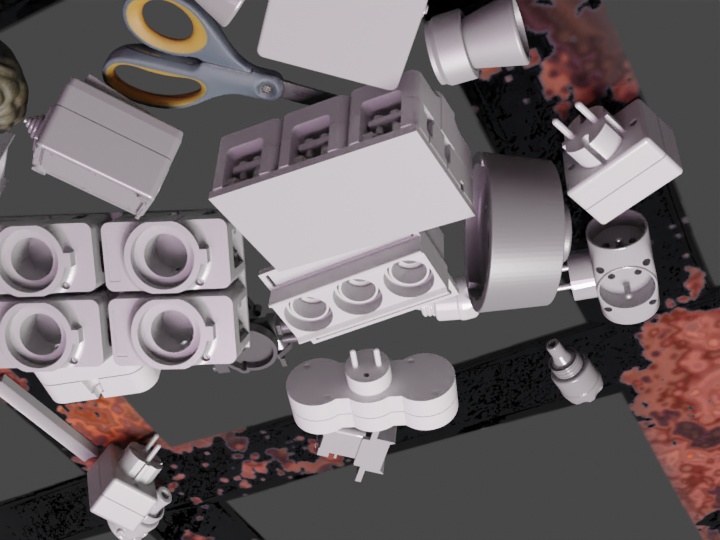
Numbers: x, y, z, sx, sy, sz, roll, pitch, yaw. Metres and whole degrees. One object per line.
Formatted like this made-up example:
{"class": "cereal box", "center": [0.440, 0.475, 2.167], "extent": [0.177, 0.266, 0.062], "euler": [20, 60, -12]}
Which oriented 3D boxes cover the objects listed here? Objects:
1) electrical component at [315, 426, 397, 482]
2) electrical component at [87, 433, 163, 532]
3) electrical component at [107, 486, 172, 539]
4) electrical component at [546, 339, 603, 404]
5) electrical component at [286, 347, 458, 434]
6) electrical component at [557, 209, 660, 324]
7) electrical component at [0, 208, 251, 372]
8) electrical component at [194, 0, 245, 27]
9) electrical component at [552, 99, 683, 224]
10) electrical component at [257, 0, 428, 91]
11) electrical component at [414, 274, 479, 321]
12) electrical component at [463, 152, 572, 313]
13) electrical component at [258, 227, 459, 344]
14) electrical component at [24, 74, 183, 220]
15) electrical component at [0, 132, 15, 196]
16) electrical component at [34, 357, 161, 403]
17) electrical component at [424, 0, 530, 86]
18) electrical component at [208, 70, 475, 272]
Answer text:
{"class": "electrical component", "center": [-0.004, 0.140, 0.927], "extent": [0.064, 0.042, 0.081], "euler": [13, 132, -5]}
{"class": "electrical component", "center": [-0.204, 0.181, 0.971], "extent": [0.047, 0.065, 0.076], "euler": [35, 97, -25]}
{"class": "electrical component", "center": [-0.207, 0.227, 1.023], "extent": [0.062, 0.048, 0.048], "euler": [-35, 122, 22]}
{"class": "electrical component", "center": [0.168, 0.078, 0.861], "extent": [0.035, 0.035, 0.061], "euler": [-24, 124, 24]}
{"class": "electrical component", "center": [0.008, 0.089, 0.871], "extent": [0.138, 0.052, 0.073], "euler": [-3, 132, 8]}
{"class": "electrical component", "center": [0.174, 0.001, 0.782], "extent": [0.079, 0.044, 0.077], "euler": [-10, 131, 14]}
{"class": "electrical component", "center": [-0.180, 0.014, 0.779], "extent": [0.186, 0.060, 0.105], "euler": [-2, 101, 6]}
{"class": "electrical component", "center": [-0.097, -0.180, 0.638], "extent": [0.065, 0.044, 0.044], "euler": [31, 128, -16]}
{"class": "electrical component", "center": [0.159, -0.081, 0.705], "extent": [0.077, 0.047, 0.066], "euler": [36, 126, -25]}
{"class": "electrical component", "center": [-0.008, -0.165, 0.639], "extent": [0.100, 0.048, 0.099], "euler": [13, 132, -8]}
{"class": "electrical component", "center": [0.059, 0.022, 0.818], "extent": [0.061, 0.035, 0.035], "euler": [-5, 132, 12]}
{"class": "electrical component", "center": [0.108, -0.025, 0.724], "extent": [0.060, 0.108, 0.108], "euler": [0, 133, -4]}
{"class": "electrical component", "center": [0.000, 0.000, 0.782], "extent": [0.121, 0.063, 0.078], "euler": [-20, 128, 21]}
{"class": "electrical component", "center": [-0.172, -0.085, 0.710], "extent": [0.096, 0.061, 0.062], "euler": [26, 164, -14]}
{"class": "electrical component", "center": [-0.281, -0.075, 0.749], "extent": [0.064, 0.042, 0.081], "euler": [17, 131, -9]}
{"class": "electrical component", "center": [-0.214, 0.064, 0.865], "extent": [0.095, 0.053, 0.059], "euler": [-9, 131, 13]}
{"class": "electrical component", "center": [0.072, -0.140, 0.659], "extent": [0.055, 0.045, 0.045], "euler": [-13, 130, 17]}
{"class": "electrical component", "center": [-0.010, -0.065, 0.711], "extent": [0.150, 0.061, 0.089], "euler": [-15, 140, 24]}
